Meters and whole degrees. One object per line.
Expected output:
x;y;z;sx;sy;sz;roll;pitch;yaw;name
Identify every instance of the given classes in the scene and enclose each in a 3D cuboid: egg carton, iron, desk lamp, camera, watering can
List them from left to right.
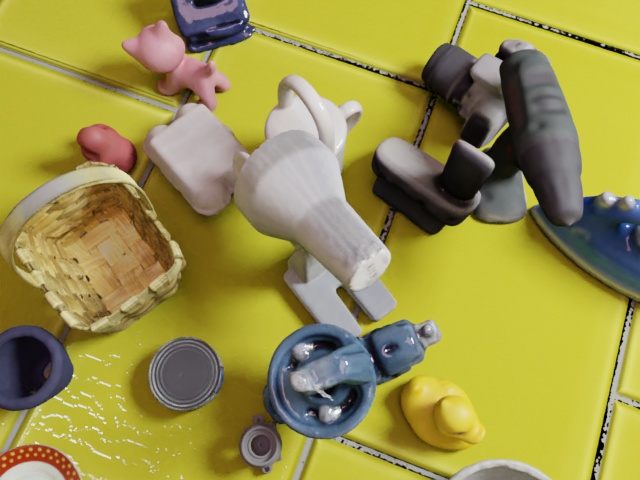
-0.154;-0.107;0.755;0.107;0.069;0.150;-41;78;-12;egg carton
-0.022;-0.121;0.698;0.101;0.194;0.173;32;75;9;watering can
0.006;0.002;0.650;0.118;0.213;0.203;-37;77;-11;desk lamp
0.221;-0.226;0.785;0.136;0.101;0.143;39;76;10;camera
0.401;-0.006;0.700;0.258;0.141;0.119;25;74;6;iron

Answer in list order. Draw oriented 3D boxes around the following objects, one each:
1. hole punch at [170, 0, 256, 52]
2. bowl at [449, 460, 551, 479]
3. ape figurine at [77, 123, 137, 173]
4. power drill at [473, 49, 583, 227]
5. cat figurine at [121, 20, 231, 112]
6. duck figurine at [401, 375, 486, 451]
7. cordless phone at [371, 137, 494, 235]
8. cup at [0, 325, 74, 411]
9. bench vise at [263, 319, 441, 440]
-0.156;-0.337;0.816;0.109;0.091;0.101;-18;74;-7;hole punch
0.193;0.326;0.626;0.167;0.075;0.167;0;73;-1;bowl
-0.284;-0.120;0.744;0.076;0.092;0.078;10;73;2;ape figurine
0.244;-0.097;0.689;0.075;0.208;0.229;-2;73;-2;power drill
-0.192;-0.242;0.771;0.127;0.118;0.067;22;74;6;cat figurine
0.144;0.198;0.659;0.104;0.086;0.077;38;76;10;duck figurine
0.138;-0.093;0.698;0.147;0.185;0.094;33;75;9;cordless phone
-0.335;0.158;0.655;0.118;0.095;0.091;-36;77;-11;cup
0.028;0.123;0.609;0.207;0.220;0.121;-40;77;-12;bench vise
